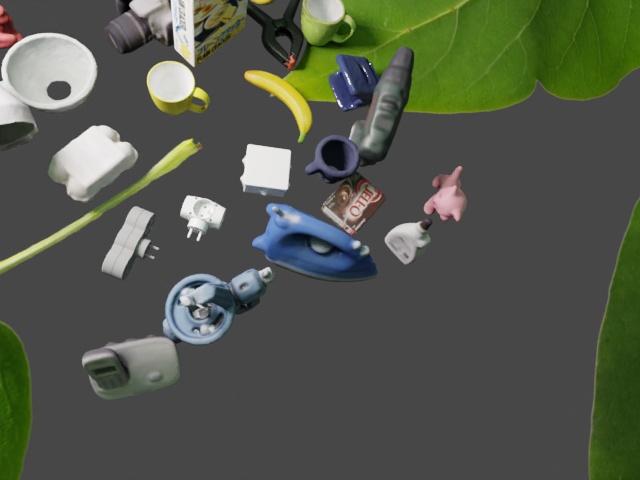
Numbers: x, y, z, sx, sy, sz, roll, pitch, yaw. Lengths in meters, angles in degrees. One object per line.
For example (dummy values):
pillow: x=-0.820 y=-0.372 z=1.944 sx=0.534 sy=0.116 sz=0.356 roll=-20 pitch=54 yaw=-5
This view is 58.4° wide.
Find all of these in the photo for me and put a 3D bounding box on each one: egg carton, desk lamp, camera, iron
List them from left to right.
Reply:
desk lamp: x=-0.578 y=-0.236 z=1.000 sx=0.118 sy=0.213 sz=0.203 roll=-23 pitch=78 yaw=-18
egg carton: x=-0.427 y=-0.145 z=1.080 sx=0.107 sy=0.069 sz=0.150 roll=42 pitch=69 yaw=3
camera: x=-0.379 y=-0.458 z=1.174 sx=0.137 sy=0.100 sz=0.143 roll=-41 pitch=84 yaw=-20
iron: x=0.010 y=0.004 z=1.087 sx=0.258 sy=0.141 sz=0.119 roll=20 pitch=70 yaw=-5

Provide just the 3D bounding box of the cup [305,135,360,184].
cup: x=0.017 y=-0.148 z=1.162 sx=0.118 sy=0.095 sz=0.091 roll=-27 pitch=80 yaw=-18

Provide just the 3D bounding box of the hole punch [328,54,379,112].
hole punch: x=0.082 y=-0.350 z=1.243 sx=0.101 sy=0.091 sz=0.108 roll=-18 pitch=77 yaw=-17

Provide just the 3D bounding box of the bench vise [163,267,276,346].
bench vise: x=-0.178 y=0.089 z=0.978 sx=0.121 sy=0.219 sz=0.208 roll=43 pitch=69 yaw=4

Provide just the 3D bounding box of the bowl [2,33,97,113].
bowl: x=-0.516 y=-0.311 z=1.112 sx=0.167 sy=0.074 sz=0.167 roll=4 pitch=72 yaw=-11

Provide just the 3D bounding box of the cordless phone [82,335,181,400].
cordless phone: x=-0.306 y=0.201 z=0.933 sx=0.148 sy=0.185 sz=0.094 roll=-13 pitch=75 yaw=-15

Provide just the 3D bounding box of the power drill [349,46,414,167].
power drill: x=0.119 y=-0.246 z=1.155 sx=0.075 sy=0.208 sz=0.230 roll=19 pitch=70 yaw=-5

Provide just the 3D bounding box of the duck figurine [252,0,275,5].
duck figurine: x=-0.134 y=-0.586 z=1.275 sx=0.104 sy=0.086 sz=0.078 roll=45 pitch=70 yaw=5

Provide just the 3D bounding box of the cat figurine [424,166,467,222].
cat figurine: x=0.271 y=-0.093 z=1.187 sx=0.067 sy=0.117 sz=0.128 roll=21 pitch=69 yaw=-4

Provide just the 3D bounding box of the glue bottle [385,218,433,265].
glue bottle: x=0.182 y=-0.007 z=1.111 sx=0.037 sy=0.173 sz=0.078 roll=-38 pitch=83 yaw=-20

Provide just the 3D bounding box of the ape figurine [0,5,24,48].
ape figurine: x=-0.625 y=-0.423 z=1.115 sx=0.076 sy=0.092 sz=0.078 roll=1 pitch=72 yaw=-11
